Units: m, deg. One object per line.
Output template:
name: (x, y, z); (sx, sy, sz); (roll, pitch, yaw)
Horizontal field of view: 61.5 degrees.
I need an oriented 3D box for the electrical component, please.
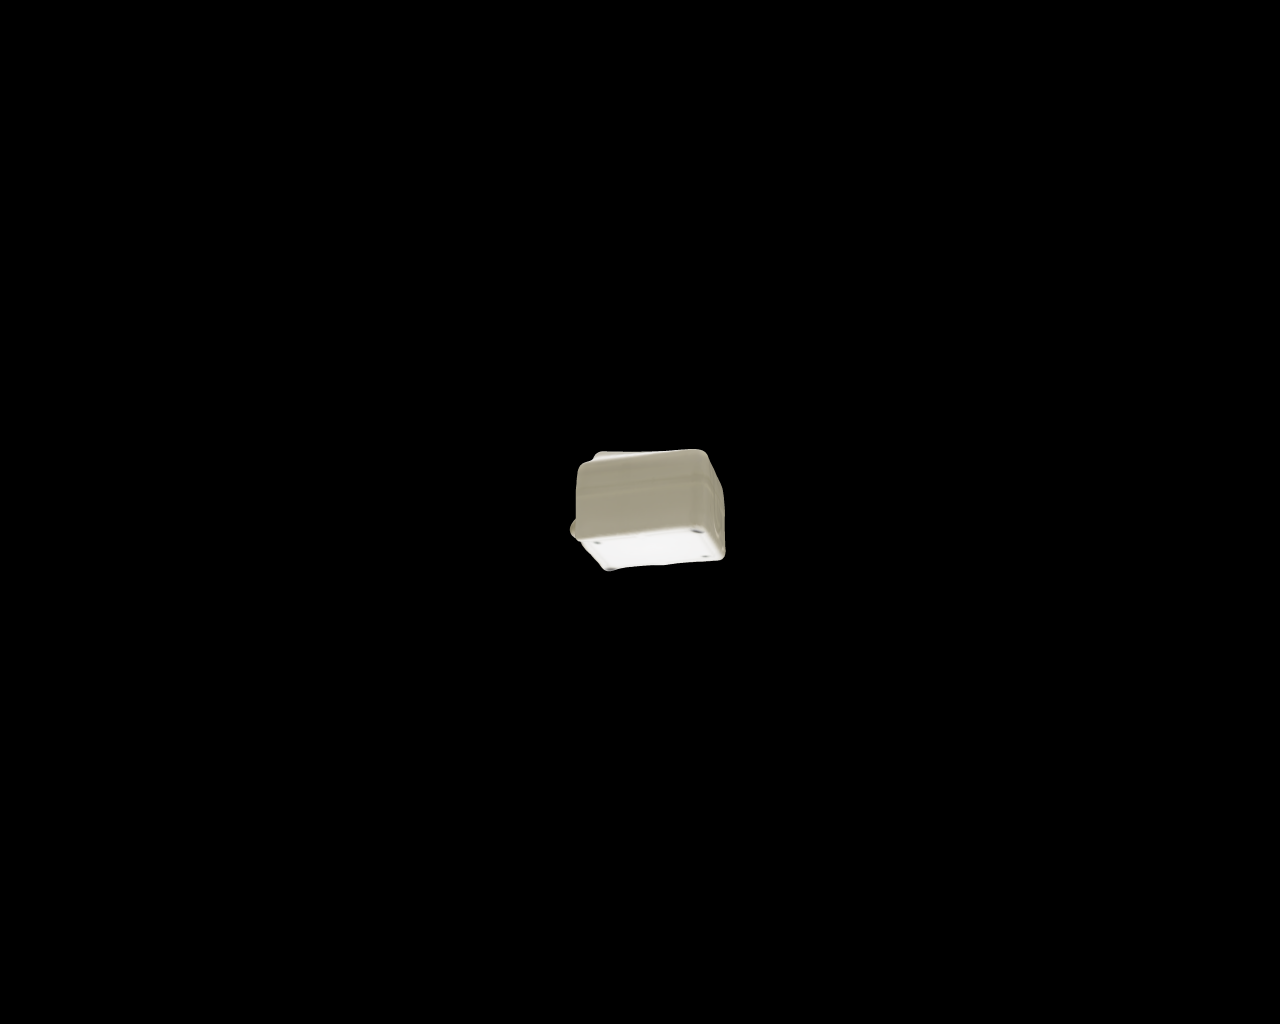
electrical component: (0.001, -0.003, 0.650); (0.096, 0.061, 0.061); (-6, -24, 14)
